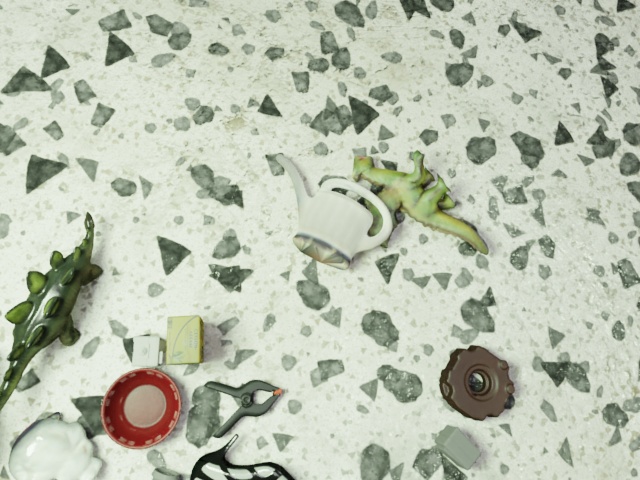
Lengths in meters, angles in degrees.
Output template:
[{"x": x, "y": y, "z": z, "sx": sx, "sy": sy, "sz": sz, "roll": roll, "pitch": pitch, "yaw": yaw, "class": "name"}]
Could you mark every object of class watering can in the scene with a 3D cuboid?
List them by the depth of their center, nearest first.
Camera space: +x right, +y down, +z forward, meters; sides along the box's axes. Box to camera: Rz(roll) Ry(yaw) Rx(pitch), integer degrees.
[{"x": 0.004, "y": -0.064, "z": 1.278, "sx": 0.348, "sy": 0.102, "sz": 0.227, "roll": 26, "pitch": 71, "yaw": 8, "class": "watering can"}]

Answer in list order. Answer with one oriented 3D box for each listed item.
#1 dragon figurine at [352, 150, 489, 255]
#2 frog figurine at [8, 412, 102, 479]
[{"x": 0.230, "y": -0.073, "z": 1.340, "sx": 0.243, "sy": 0.121, "sz": 0.413, "roll": -35, "pitch": 81, "yaw": 0, "class": "dragon figurine"}, {"x": -0.521, "y": 0.433, "z": 1.021, "sx": 0.160, "sy": 0.120, "sz": 0.140, "roll": 34, "pitch": 52, "yaw": 11, "class": "frog figurine"}]
